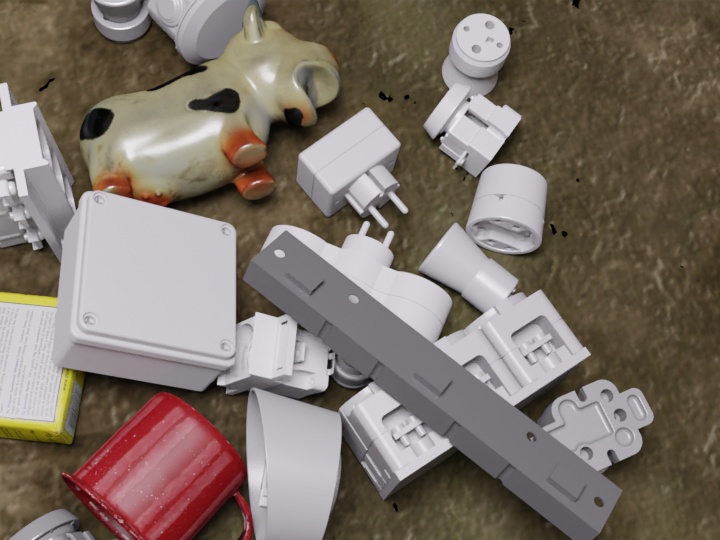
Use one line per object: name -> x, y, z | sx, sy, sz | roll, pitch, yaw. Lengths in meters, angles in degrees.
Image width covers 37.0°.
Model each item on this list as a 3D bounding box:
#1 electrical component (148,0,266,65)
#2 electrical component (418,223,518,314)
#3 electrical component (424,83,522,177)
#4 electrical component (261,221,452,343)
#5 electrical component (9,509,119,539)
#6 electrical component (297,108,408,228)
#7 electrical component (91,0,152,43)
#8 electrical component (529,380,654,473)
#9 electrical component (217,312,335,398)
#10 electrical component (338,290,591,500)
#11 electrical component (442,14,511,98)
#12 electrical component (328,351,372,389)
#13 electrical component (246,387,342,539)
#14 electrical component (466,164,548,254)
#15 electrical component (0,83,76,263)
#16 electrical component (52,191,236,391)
electrical component -> -0.114, -0.198, 0.804 | 0.080, 0.080, 0.051 | -38, 73, -17
electrical component -> 0.080, 0.003, 0.773 | 0.065, 0.044, 0.044 | 38, 71, 3
electrical component -> 0.082, -0.108, 0.810 | 0.055, 0.048, 0.066 | 37, 71, 0
electrical component -> 0.000, 0.000, 0.756 | 0.138, 0.052, 0.073 | 22, 68, 7
electrical component -> -0.189, 0.187, 0.668 | 0.078, 0.058, 0.057 | -42, 75, 3
electrical component -> 0.003, -0.065, 0.785 | 0.066, 0.047, 0.076 | -37, 78, -16
electrical component -> -0.181, -0.203, 0.811 | 0.045, 0.055, 0.045 | 2, 70, -5
electrical component -> 0.153, 0.111, 0.732 | 0.078, 0.057, 0.058 | -21, 74, -13
electrical component -> -0.055, 0.059, 0.721 | 0.064, 0.081, 0.042 | 16, 68, -31
electrical component -> 0.065, 0.081, 0.716 | 0.150, 0.089, 0.061 | -31, 76, -15
electrical component -> 0.089, -0.164, 0.825 | 0.045, 0.055, 0.045 | 2, 71, -5
electrical component -> -0.003, 0.059, 0.732 | 0.035, 0.061, 0.035 | 2, 70, -5
electrical component -> -0.047, 0.129, 0.685 | 0.064, 0.099, 0.099 | 12, 70, -8
electrical component -> 0.109, -0.045, 0.786 | 0.055, 0.055, 0.047 | 15, 66, -1
electrical component -> -0.230, -0.058, 0.719 | 0.063, 0.121, 0.078 | -14, 72, -8
electrical component -> -0.140, 0.015, 0.709 | 0.109, 0.056, 0.108 | 14, 54, -27
